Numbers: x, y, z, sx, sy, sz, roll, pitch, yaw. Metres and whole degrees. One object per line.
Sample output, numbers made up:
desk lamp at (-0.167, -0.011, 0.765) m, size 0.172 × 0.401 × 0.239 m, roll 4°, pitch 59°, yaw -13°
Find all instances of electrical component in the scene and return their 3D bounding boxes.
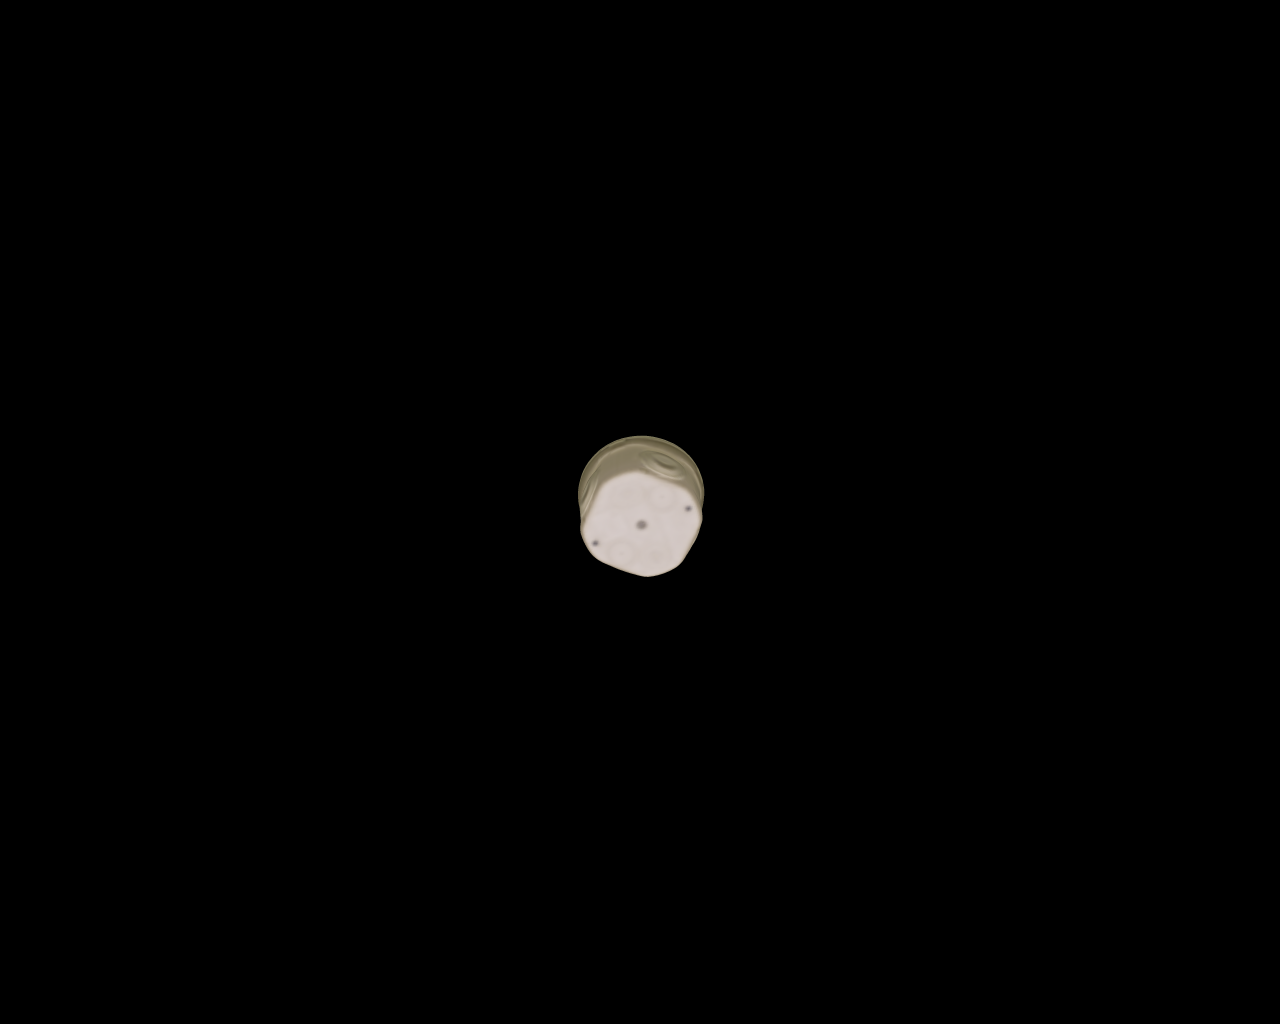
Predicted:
electrical component at (0.001, -0.003, 0.650) m, size 0.080 × 0.080 × 0.051 m, roll 0°, pitch 25°, yaw 0°
